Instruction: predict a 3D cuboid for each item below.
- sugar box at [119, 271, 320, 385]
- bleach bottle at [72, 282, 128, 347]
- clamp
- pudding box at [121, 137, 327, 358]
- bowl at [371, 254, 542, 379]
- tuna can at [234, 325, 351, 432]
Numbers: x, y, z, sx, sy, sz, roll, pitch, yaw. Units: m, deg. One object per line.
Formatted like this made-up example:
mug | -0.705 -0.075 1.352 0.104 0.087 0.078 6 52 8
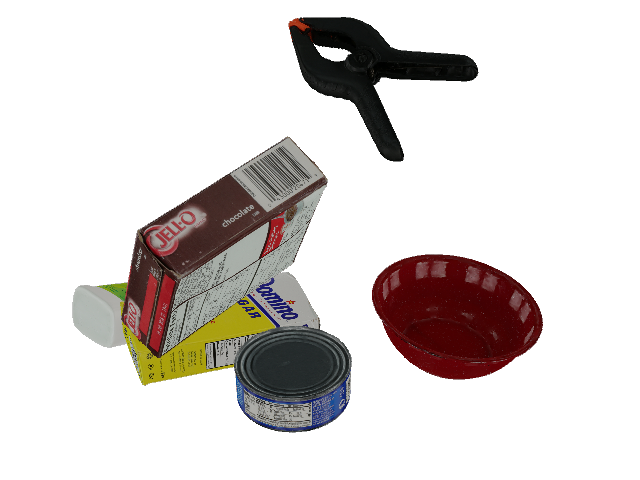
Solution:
sugar box | -0.097 0.082 1.029 0.176 0.048 0.093 -12 33 -16
bleach bottle | -0.209 0.085 1.475 0.250 0.068 0.103 -11 26 -44
clamp | 0.049 -0.153 0.935 0.120 0.172 0.039 -38 -24 -20
pudding box | -0.054 0.005 0.591 0.113 0.039 0.090 -33 -18 -32
bowl | 0.124 0.081 1.009 0.162 0.055 0.162 6 34 -4
tuna can | -0.020 0.101 0.783 0.086 0.034 0.086 -1 32 0
